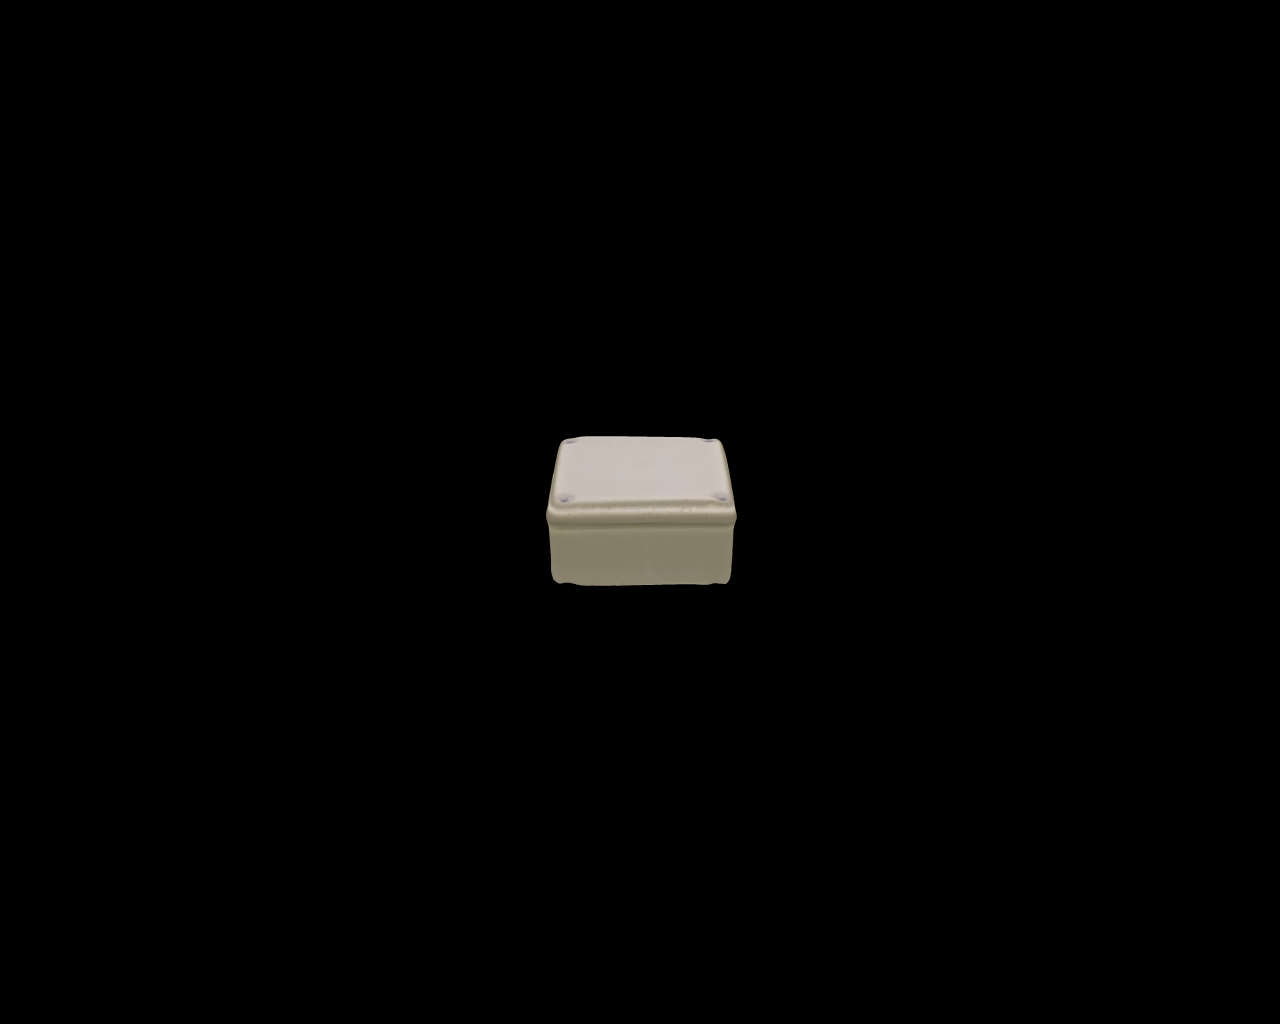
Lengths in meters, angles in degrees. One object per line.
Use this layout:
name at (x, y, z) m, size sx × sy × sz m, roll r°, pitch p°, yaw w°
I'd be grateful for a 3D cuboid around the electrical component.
electrical component at (0.001, -0.003, 0.650) m, size 0.109 × 0.056 × 0.109 m, roll 0°, pitch 25°, yaw 0°
